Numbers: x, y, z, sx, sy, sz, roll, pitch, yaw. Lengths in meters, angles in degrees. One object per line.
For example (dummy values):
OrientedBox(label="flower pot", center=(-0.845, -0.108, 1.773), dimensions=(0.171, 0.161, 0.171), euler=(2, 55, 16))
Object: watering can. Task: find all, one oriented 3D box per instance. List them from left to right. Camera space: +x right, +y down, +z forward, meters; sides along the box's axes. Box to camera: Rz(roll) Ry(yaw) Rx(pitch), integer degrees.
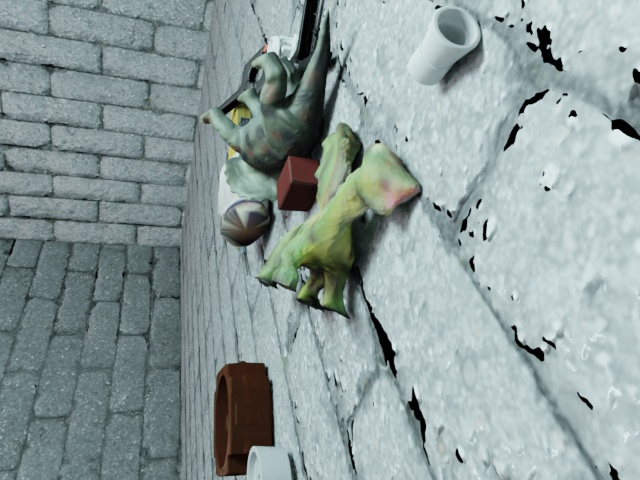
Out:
OrientedBox(label="watering can", center=(-0.177, -0.082, 1.156), dimensions=(0.340, 0.104, 0.229), euler=(114, 153, -52))

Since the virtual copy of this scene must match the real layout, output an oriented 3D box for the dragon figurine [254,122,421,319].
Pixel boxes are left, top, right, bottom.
OrientedBox(label="dragon figurine", center=(0.002, -0.034, 0.683), dimensions=(0.410, 0.121, 0.244), euler=(2, 70, 69))
